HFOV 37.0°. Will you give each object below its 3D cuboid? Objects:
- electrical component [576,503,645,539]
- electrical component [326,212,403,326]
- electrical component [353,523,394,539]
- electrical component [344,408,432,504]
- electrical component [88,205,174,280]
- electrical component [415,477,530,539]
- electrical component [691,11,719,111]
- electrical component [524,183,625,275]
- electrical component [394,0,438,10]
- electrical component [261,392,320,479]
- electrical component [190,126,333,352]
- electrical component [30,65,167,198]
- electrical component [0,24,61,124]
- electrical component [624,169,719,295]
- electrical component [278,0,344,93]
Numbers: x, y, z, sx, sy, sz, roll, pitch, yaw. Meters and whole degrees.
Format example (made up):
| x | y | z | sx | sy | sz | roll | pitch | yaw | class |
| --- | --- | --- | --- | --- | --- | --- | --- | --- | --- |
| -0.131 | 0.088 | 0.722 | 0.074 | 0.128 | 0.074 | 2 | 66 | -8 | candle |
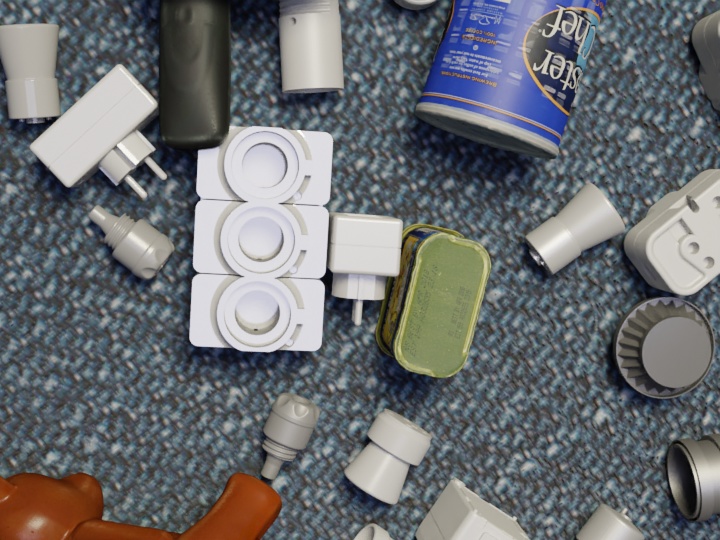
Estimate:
| x | y | z | sx | sy | sz | roll | pitch | yaw | class |
| --- | --- | --- | --- | --- | --- | --- | --- | --- | --- |
| 0.178 | 0.212 | 0.805 | 0.040 | 0.040 | 0.078 | 38 | 90 | -8 | electrical component |
| 0.000 | 0.000 | 0.755 | 0.047 | 0.066 | 0.076 | 4 | 94 | -6 | electrical component |
| 0.018 | 0.215 | 0.790 | 0.046 | 0.040 | 0.040 | 36 | 90 | -13 | electrical component |
| 0.021 | 0.135 | 0.780 | 0.045 | 0.045 | 0.055 | 31 | 91 | -8 | electrical component |
| -0.163 | -0.022 | 0.753 | 0.061 | 0.035 | 0.035 | 38 | 90 | -5 | electrical component |
| 0.082 | 0.200 | 0.766 | 0.062 | 0.096 | 0.061 | 34 | 91 | -8 | electrical component |
| 0.284 | -0.146 | 0.777 | 0.054 | 0.059 | 0.095 | -27 | 97 | -3 | electrical component |
| 0.153 | -0.027 | 0.783 | 0.065 | 0.044 | 0.044 | -36 | 97 | 3 | electrical component |
| 0.042 | -0.205 | 0.745 | 0.043 | 0.062 | 0.043 | -1 | 95 | -6 | electrical component |
| -0.055 | 0.121 | 0.776 | 0.035 | 0.035 | 0.061 | 23 | 94 | -7 | electrical component |
| -0.069 | -0.022 | 0.748 | 0.089 | 0.062 | 0.150 | 3 | 94 | -6 | electrical component |
| -0.167 | -0.084 | 0.740 | 0.083 | 0.047 | 0.075 | -43 | 97 | -1 | electrical component |
| -0.225 | -0.133 | 0.734 | 0.044 | 0.044 | 0.065 | -4 | 100 | -6 | electrical component |
| 0.244 | -0.029 | 0.782 | 0.095 | 0.059 | 0.053 | -39 | 98 | -2 | electrical component |
| -0.035 | -0.166 | 0.749 | 0.043 | 0.043 | 0.081 | -3 | 95 | -6 | electrical component |
